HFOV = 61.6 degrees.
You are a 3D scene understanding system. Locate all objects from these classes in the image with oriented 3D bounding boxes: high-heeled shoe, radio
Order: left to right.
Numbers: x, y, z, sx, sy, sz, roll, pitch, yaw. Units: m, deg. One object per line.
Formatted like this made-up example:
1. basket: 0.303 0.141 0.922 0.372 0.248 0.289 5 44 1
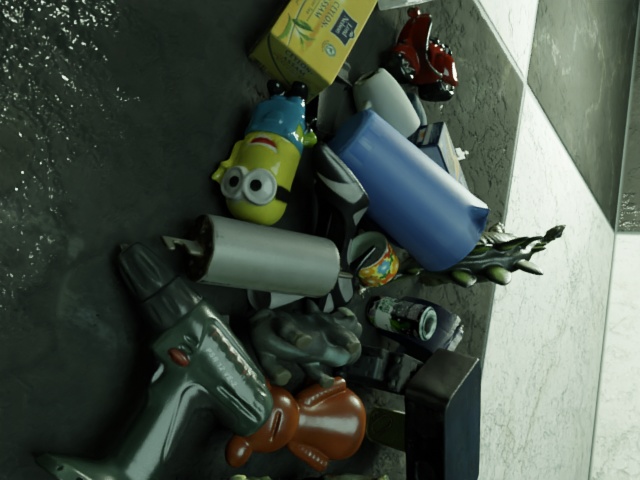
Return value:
1. high-heeled shoe: -0.001 -0.002 0.711 0.145 0.086 0.248 -41 133 -13
2. radio: 0.187 0.295 0.813 0.131 0.073 0.229 -27 118 -47

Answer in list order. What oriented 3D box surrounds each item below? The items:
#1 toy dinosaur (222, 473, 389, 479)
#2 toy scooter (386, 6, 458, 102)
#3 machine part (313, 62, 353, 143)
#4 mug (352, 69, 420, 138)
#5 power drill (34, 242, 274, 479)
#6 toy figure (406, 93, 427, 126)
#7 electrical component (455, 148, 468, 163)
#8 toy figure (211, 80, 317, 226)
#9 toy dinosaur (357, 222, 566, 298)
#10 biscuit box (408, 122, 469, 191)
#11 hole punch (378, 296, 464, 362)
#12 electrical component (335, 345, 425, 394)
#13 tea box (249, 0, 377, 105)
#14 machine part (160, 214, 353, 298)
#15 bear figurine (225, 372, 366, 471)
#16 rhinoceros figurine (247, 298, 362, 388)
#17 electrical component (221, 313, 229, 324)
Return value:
1. toy dinosaur: -0.014 0.355 0.687 0.404 0.192 0.131 42 53 -63
2. toy scooter: 0.181 -0.324 0.935 0.184 0.075 0.135 7 86 -47
3. machine part: 0.010 -0.202 0.759 0.084 0.039 0.139 29 69 -54
4. mug: 0.089 -0.201 0.832 0.109 0.081 0.107 -46 115 -31
5. power drill: -0.167 0.144 0.520 0.232 0.086 0.207 47 52 -17
6. toy figure: 0.166 -0.181 0.938 0.064 0.058 0.154 -51 134 -28
7. electrical component: 0.237 -0.137 1.023 0.102 0.078 0.045 -18 81 -55
8. toy figure: -0.057 -0.103 0.649 0.089 0.082 0.180 40 59 -46
9. toy dinosaur: 0.260 0.033 0.958 0.471 0.199 0.105 -15 94 -16
10. biscuit box: 0.206 -0.102 0.912 0.202 0.059 0.063 57 41 -40
11. hole punch: 0.174 0.159 0.930 0.142 0.116 0.092 -37 112 -44
12. electrical component: 0.092 0.199 0.824 0.134 0.115 0.058 32 65 -48
13. tea box: -0.006 -0.272 0.688 0.098 0.068 0.169 35 62 -21
14. machine part: -0.064 0.021 0.619 0.243 0.079 0.079 11 84 -34
15. bear figurine: -0.042 0.226 0.684 0.196 0.132 0.120 15 79 -32
16. rhinoceros figurine: -0.012 0.125 0.678 0.190 0.112 0.073 12 108 -47
17. electrical component: -0.130 0.132 0.619 0.063 0.021 0.094 8 86 -51
